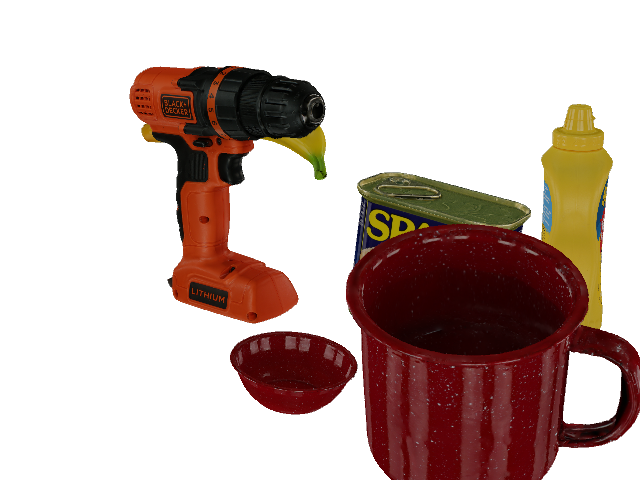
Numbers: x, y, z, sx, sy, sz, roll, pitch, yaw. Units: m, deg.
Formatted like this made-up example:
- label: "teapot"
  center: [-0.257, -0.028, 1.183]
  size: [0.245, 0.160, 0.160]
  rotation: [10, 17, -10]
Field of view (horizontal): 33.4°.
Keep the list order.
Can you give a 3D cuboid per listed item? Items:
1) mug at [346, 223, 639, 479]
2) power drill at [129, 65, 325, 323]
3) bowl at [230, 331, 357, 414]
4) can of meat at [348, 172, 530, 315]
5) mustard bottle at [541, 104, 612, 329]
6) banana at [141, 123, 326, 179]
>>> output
- label: "mug"
  center: [0.070, 0.053, 0.429]
  size: [0.117, 0.081, 0.093]
  rotation: [7, 34, 17]
- label: "power drill"
  center: [-0.063, -0.037, 0.795]
  size: [0.185, 0.188, 0.057]
  rotation: [13, 24, 43]
- label: "bowl"
  center: [-0.035, 0.174, 1.354]
  size: [0.162, 0.055, 0.162]
  rotation: [4, 21, -2]
- label: "can of meat"
  center: [0.068, 0.013, 0.647]
  size: [0.102, 0.084, 0.057]
  rotation: [17, 23, 28]
- label: "mustard bottle"
  center: [0.211, -0.018, 0.894]
  size: [0.058, 0.192, 0.096]
  rotation: [3, 19, 14]
- label: "banana"
  center: [-0.073, -0.106, 1.004]
  size: [0.198, 0.037, 0.069]
  rotation: [12, 47, 23]
